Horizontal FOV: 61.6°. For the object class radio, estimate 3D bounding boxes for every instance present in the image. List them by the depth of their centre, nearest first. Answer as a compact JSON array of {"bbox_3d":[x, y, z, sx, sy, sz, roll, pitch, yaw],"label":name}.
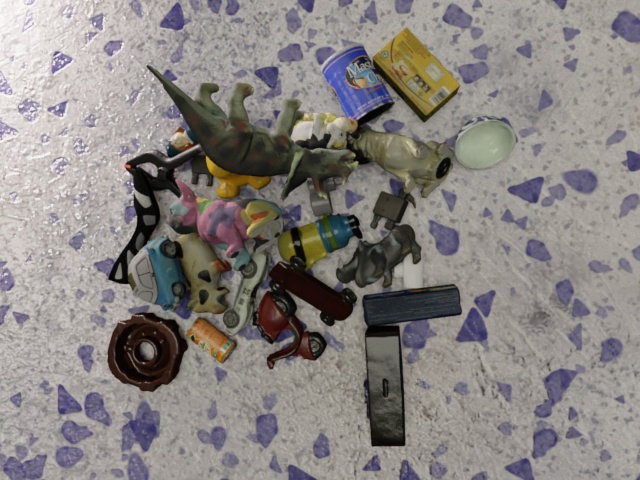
[{"bbox_3d":[0.136,0.291,1.108,0.073,0.131,0.229,-2,90,8],"label":"radio"}]

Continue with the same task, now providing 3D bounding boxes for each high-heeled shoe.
[{"bbox_3d":[-0.424,-0.025,1.189,0.145,0.086,0.248,-14,107,-11],"label":"high-heeled shoe"}]

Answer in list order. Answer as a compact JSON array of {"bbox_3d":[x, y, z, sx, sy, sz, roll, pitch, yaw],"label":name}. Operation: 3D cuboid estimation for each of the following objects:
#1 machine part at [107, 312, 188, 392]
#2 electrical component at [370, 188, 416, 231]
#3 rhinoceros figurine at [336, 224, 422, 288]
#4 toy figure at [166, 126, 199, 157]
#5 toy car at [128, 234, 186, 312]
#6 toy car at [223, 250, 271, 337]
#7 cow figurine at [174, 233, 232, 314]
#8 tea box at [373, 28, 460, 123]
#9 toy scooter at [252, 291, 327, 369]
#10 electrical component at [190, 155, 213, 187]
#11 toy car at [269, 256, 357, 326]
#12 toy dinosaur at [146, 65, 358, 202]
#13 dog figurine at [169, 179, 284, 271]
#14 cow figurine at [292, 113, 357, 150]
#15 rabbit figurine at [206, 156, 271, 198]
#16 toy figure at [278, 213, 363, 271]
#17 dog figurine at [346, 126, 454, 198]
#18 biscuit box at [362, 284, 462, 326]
[{"bbox_3d":[-0.390,0.250,1.214,0.179,0.056,0.179,0,91,8],"label":"machine part"},{"bbox_3d":[0.159,-0.063,1.149,0.078,0.045,0.102,18,90,35],"label":"electrical component"},{"bbox_3d":[0.117,0.037,1.116,0.190,0.073,0.112,-35,56,18],"label":"rhinoceros figurine"},{"bbox_3d":[-0.286,-0.235,1.199,0.154,0.057,0.064,-32,48,8],"label":"toy figure"},{"bbox_3d":[-0.348,0.075,1.126,0.103,0.109,0.161,-8,73,-30],"label":"toy car"},{"bbox_3d":[-0.158,0.116,1.173,0.056,0.073,0.201,19,93,7],"label":"toy car"},{"bbox_3d":[-0.264,0.077,1.182,0.127,0.085,0.195,-33,83,8],"label":"cow figurine"},{"bbox_3d":[0.200,-0.344,1.128,0.098,0.068,0.169,-40,84,5],"label":"tea box"},{"bbox_3d":[-0.086,0.204,1.167,0.135,0.075,0.184,-38,90,7],"label":"toy scooter"},{"bbox_3d":[-0.261,-0.169,1.211,0.063,0.021,0.094,9,92,8],"label":"electrical component"},{"bbox_3d":[-0.016,0.106,1.140,0.202,0.053,0.089,33,114,-16],"label":"toy car"},{"bbox_3d":[-0.135,-0.185,1.018,0.405,0.131,0.192,10,87,-20],"label":"toy dinosaur"},{"bbox_3d":[-0.205,-0.056,1.118,0.191,0.108,0.219,-43,72,-9],"label":"dog figurine"},{"bbox_3d":[0.002,-0.218,1.124,0.168,0.068,0.098,16,104,41],"label":"cow figurine"},{"bbox_3d":[-0.183,-0.172,1.127,0.122,0.173,0.162,-6,94,12],"label":"rabbit figurine"},{"bbox_3d":[-0.003,-0.006,1.146,0.180,0.082,0.089,-22,123,10],"label":"toy figure"},{"bbox_3d":[0.167,-0.184,1.132,0.191,0.172,0.121,38,110,37],"label":"dog figurine"},{"bbox_3d":[0.191,0.136,1.136,0.203,0.059,0.062,-8,91,7],"label":"biscuit box"}]
